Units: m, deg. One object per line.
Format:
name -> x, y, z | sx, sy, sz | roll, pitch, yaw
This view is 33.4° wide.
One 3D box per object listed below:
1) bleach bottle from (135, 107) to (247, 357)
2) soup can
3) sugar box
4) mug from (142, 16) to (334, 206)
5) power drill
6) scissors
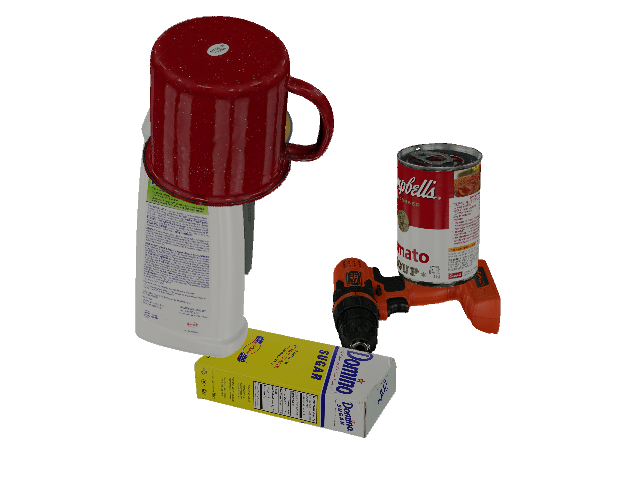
bleach bottle -> -0.106, -0.028, 0.915 | 0.102, 0.251, 0.068 | 11, 24, 11
soup can -> 0.096, -0.021, 0.866 | 0.068, 0.102, 0.068 | -1, 21, 0
sugar box -> -0.023, 0.132, 1.030 | 0.176, 0.048, 0.093 | 7, 24, 20
mug -> -0.049, -0.078, 0.641 | 0.117, 0.081, 0.093 | 12, 43, 5
power drill -> 0.107, 0.073, 1.219 | 0.187, 0.057, 0.184 | -1, 28, -1
scissors -> -0.064, -0.069, 1.198 | 0.096, 0.202, 0.016 | -13, -6, -15
